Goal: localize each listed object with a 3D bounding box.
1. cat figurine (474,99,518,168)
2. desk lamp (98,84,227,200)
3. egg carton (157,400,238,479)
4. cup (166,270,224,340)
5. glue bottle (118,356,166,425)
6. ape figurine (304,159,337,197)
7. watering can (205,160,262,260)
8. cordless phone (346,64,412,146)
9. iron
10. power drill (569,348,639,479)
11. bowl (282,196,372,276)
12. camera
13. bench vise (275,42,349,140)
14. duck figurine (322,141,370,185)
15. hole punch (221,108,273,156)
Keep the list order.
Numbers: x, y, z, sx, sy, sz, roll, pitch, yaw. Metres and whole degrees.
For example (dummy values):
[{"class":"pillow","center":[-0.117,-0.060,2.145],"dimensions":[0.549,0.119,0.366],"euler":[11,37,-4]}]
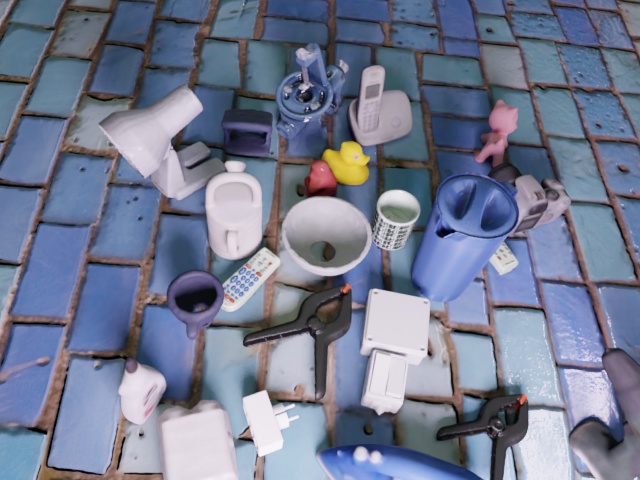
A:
[{"class":"cat figurine","center":[0.394,-0.240,1.249],"dimensions":[0.067,0.118,0.128],"euler":[19,56,5]},{"class":"desk lamp","center":[-0.286,-0.177,1.061],"dimensions":[0.204,0.213,0.117],"euler":[-35,67,-26]},{"class":"egg carton","center":[-0.178,0.312,0.839],"dimensions":[0.107,0.069,0.150],"euler":[-11,59,-14]},{"class":"cup","center":[-0.203,0.121,0.946],"dimensions":[0.092,0.095,0.117],"euler":[1,57,-7]},{"class":"glue bottle","center":[-0.264,0.209,0.833],"dimensions":[0.037,0.173,0.078],"euler":[21,57,7]},{"class":"ape figurine","center":[0.000,-0.126,1.138],"dimensions":[0.076,0.092,0.078],"euler":[28,58,11]},{"class":"watering can","center":[-0.154,-0.062,1.014],"dimensions":[0.101,0.194,0.172],"euler":[-18,61,-18]},{"class":"cordless phone","center":[0.134,-0.294,1.211],"dimensions":[0.148,0.185,0.094],"euler":[-20,61,-19]},{"class":"iron","center":[0.120,0.340,0.816],"dimensions":[0.258,0.141,0.119],"euler":[19,56,5]},{"class":"power drill","center":[0.466,0.290,0.854],"dimensions":[0.076,0.208,0.229],"euler":[-27,64,-22]},{"class":"bowl","center":[0.010,0.004,1.064],"dimensions":[0.167,0.075,0.167],"euler":[4,56,-5]},{"class":"camera","center":[0.417,-0.100,1.170],"dimensions":[0.143,0.101,0.136],"euler":[-15,60,-16]},{"class":"bench vise","center":[-0.018,-0.341,1.201],"dimensions":[0.121,0.220,0.207],"euler":[20,57,7]},{"class":"duck figurine","center":[0.056,-0.169,1.177],"dimensions":[0.104,0.086,0.077],"euler":[23,57,8]},{"class":"hole punch","center":[-0.153,-0.239,1.193],"dimensions":[0.108,0.091,0.101],"euler":[2,56,-6]}]
